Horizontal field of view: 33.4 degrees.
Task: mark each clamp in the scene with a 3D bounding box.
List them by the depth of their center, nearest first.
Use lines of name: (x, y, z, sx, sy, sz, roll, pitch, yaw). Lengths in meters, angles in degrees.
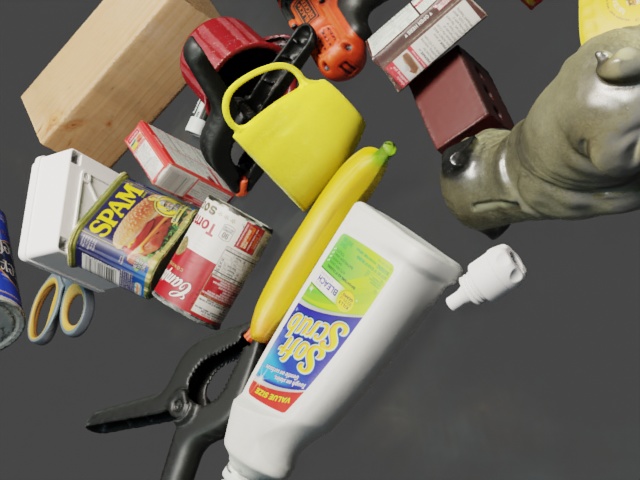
clamp: (-0.119, 0.146, 0.925, 0.210, 0.036, 0.165, -53, 47, 6)
clamp: (-0.058, -0.117, 0.947, 0.120, 0.171, 0.039, -14, 47, -14)

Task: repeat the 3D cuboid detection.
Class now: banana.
banana: (-0.001, -0.004, 0.883, 0.037, 0.069, 0.198, 33, 100, 4)

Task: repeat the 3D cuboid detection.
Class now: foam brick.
foam brick: (0.113, -0.102, 0.839, 0.051, 0.052, 0.078, -34, 53, 23)

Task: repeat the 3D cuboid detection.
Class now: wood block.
wood block: (-0.200, -0.179, 1.099, 0.206, 0.090, 0.091, -45, 49, 15)

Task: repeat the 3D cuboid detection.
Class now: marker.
marker: (-0.101, -0.160, 1.058, 0.020, 0.020, 0.121, 18, 83, 42)

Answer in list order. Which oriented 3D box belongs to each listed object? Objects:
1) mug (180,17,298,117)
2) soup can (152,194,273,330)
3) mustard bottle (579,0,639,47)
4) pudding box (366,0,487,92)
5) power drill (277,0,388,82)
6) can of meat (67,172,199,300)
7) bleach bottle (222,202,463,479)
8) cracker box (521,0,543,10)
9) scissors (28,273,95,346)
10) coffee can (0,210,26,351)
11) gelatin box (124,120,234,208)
mug: (-0.069, -0.162, 0.997, 0.117, 0.093, 0.082, -29, 43, -12)
soup can: (-0.094, 0.019, 0.941, 0.069, 0.068, 0.102, 30, 90, 42)
mustard bottle: (0.277, -0.170, 0.734, 0.192, 0.058, 0.096, -12, 58, 34)
pudding box: (0.083, -0.170, 0.863, 0.090, 0.039, 0.113, -41, 12, 13)
power drill: (0.040, -0.258, 0.965, 0.188, 0.057, 0.184, -41, 54, 21)
can of meat: (-0.168, -0.002, 0.977, 0.084, 0.057, 0.102, 25, 49, 9)
bleach bottle: (0.002, 0.099, 0.833, 0.103, 0.068, 0.251, 38, 98, 44)
cracker box: (0.212, -0.310, 0.839, 0.214, 0.072, 0.164, -35, 52, 23)
scissors: (-0.246, 0.016, 1.100, 0.096, 0.016, 0.202, 14, 80, 40)
coffee can: (-0.375, 0.039, 1.133, 0.103, 0.102, 0.140, -37, 51, 20)
gelatin box: (-0.130, -0.066, 0.992, 0.030, 0.089, 0.073, -49, 49, 13)
